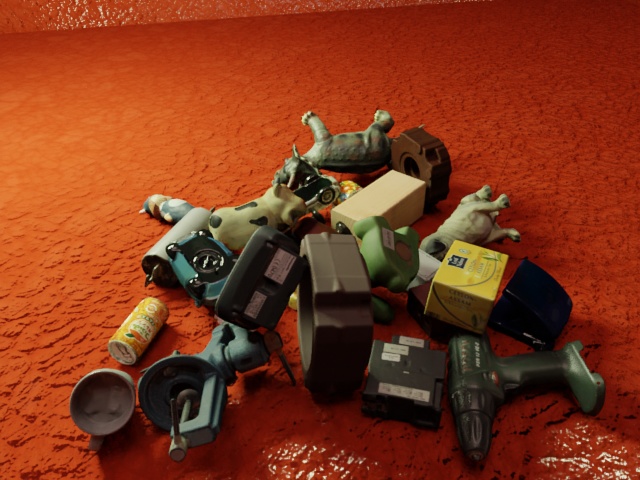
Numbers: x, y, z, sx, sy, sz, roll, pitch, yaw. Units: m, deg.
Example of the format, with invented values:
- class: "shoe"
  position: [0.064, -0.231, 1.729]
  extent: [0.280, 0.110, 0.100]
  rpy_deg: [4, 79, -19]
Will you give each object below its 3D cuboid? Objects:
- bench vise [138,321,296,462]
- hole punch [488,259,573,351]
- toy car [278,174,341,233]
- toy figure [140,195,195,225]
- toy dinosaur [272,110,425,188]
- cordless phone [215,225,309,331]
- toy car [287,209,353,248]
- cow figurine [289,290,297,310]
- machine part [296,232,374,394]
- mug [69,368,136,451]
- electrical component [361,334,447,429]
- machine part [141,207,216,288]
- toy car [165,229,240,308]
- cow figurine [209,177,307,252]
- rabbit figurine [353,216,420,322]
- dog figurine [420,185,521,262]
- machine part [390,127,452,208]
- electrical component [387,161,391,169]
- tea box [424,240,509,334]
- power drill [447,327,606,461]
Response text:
- class: "bench vise"
  position: [-0.150, 0.202, 0.724]
  extent: [0.224, 0.128, 0.241]
  rpy_deg: [-11, 17, -1]
- class: "hole punch"
  position: [0.357, 0.106, 0.895]
  extent: [0.116, 0.092, 0.142]
  rpy_deg: [25, 40, 25]
- class: "toy car"
  position: [-0.048, -0.074, 1.142]
  extent: [0.202, 0.056, 0.074]
  rpy_deg: [-31, 44, -11]
- class: "toy figure"
  position: [-0.328, -0.066, 1.170]
  extent: [0.155, 0.057, 0.064]
  rpy_deg: [19, 2, 27]
- class: "toy dinosaur"
  position: [0.082, -0.207, 1.271]
  extent: [0.405, 0.131, 0.192]
  rpy_deg: [-9, 58, -6]
- class: "cordless phone"
  position: [-0.096, 0.055, 0.801]
  extent: [0.089, 0.146, 0.184]
  rpy_deg: [29, -6, -13]
- class: "toy car"
  position: [-0.002, -0.003, 1.022]
  extent: [0.089, 0.053, 0.202]
  rpy_deg: [-42, 24, -9]
- class: "cow figurine"
  position: [-0.076, 0.057, 0.983]
  extent: [0.168, 0.068, 0.098]
  rpy_deg: [20, 35, 21]
- class: "machine part"
  position: [0.018, 0.106, 0.801]
  extent: [0.087, 0.201, 0.201]
  rpy_deg: [-1, 36, -8]
- class: "mug"
  position: [-0.293, 0.227, 0.740]
  extent: [0.081, 0.109, 0.107]
  rpy_deg: [5, -5, -14]
- class: "electrical component"
  position: [0.127, 0.201, 0.792]
  extent: [0.115, 0.058, 0.134]
  rpy_deg: [10, 37, 12]
- class: "machine part"
  position: [-0.267, 0.011, 1.044]
  extent: [0.079, 0.079, 0.243]
  rpy_deg: [11, 39, 16]
- class: "toy car"
  position: [-0.201, 0.062, 0.948]
  extent: [0.109, 0.102, 0.162]
  rpy_deg: [-32, 57, -33]
- class: "cow figurine"
  position: [-0.121, -0.044, 1.050]
  extent: [0.195, 0.085, 0.127]
  rpy_deg: [-13, 79, 1]
- class: "rabbit figurine"
  position: [0.089, 0.064, 0.927]
  extent: [0.121, 0.170, 0.159]
  rpy_deg: [11, 58, -37]
- class: "dog figurine"
  position: [0.271, -0.018, 1.069]
  extent: [0.191, 0.121, 0.172]
  rpy_deg: [-23, 5, -1]
- class: "machine part"
  position: [0.218, -0.158, 1.191]
  extent: [0.056, 0.179, 0.180]
  rpy_deg: [-20, 40, -19]
- class: "electrical component"
  position: [0.205, -0.202, 1.350]
  extent: [0.075, 0.047, 0.119]
  rpy_deg: [-17, 38, -20]
- class: "tea box"
  position: [0.240, 0.070, 0.869]
  extent: [0.098, 0.068, 0.169]
  rpy_deg: [18, 29, 17]
- class: "power drill"
  position: [0.285, 0.212, 0.767]
  extent: [0.207, 0.085, 0.232]
  rpy_deg: [-6, 33, 5]
